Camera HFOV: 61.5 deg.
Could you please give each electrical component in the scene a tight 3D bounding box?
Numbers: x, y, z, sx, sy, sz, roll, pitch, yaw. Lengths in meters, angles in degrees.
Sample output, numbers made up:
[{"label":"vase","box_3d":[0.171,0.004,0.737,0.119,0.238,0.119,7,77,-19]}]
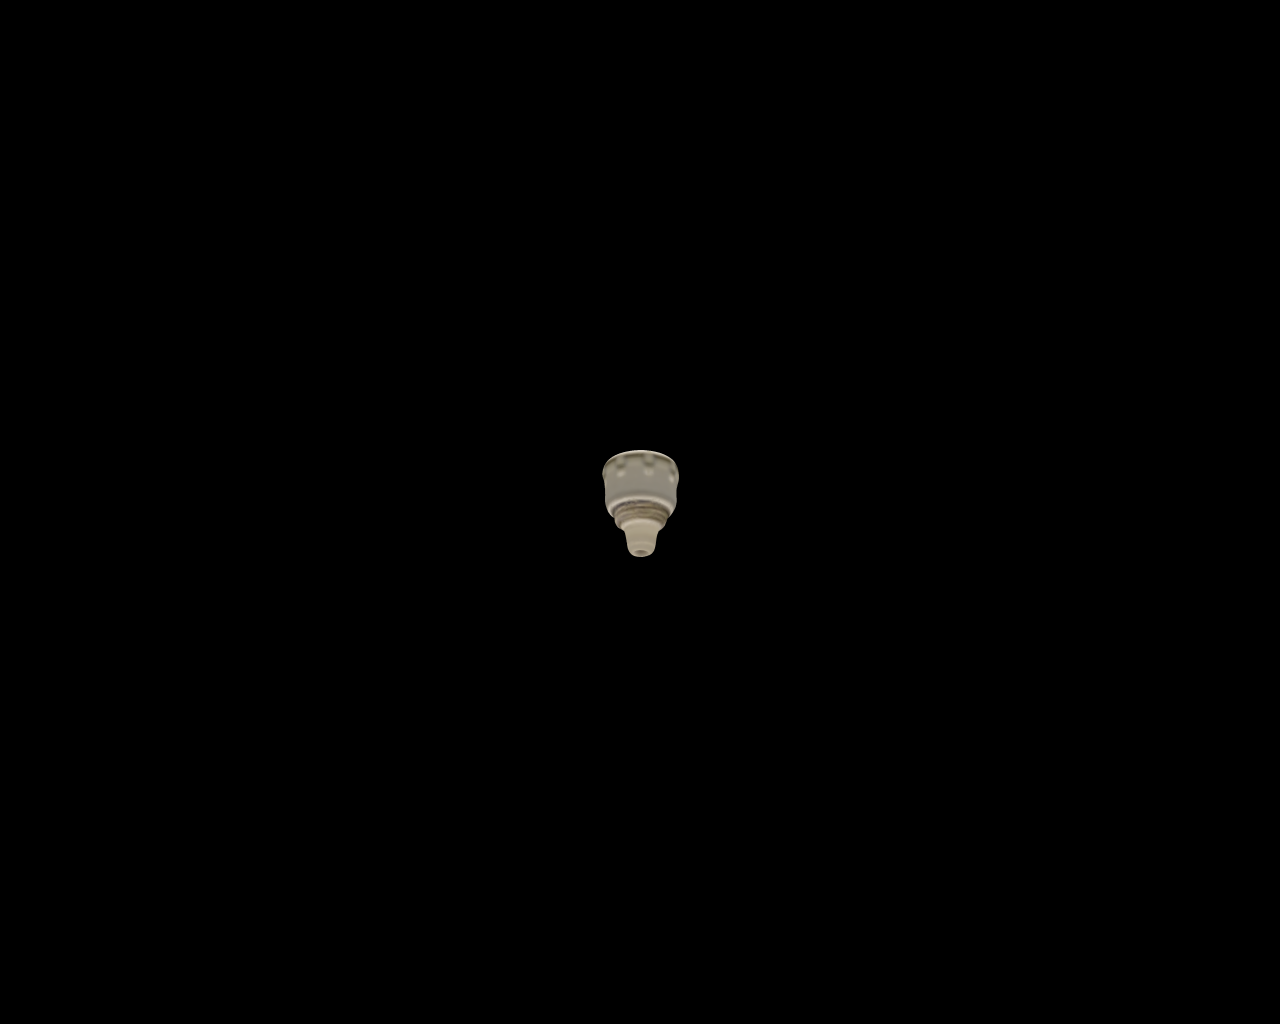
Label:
[{"label":"electrical component","box_3d":[0.001,-0.003,0.650,0.048,0.062,0.048,0,-24,0]}]
